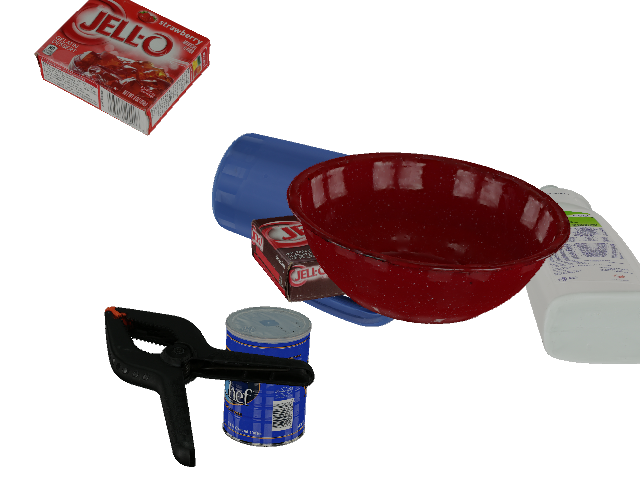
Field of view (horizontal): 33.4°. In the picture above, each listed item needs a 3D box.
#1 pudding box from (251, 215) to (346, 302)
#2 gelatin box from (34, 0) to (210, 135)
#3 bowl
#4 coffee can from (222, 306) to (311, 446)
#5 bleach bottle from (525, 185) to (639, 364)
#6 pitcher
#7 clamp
[{"bbox_3d":[0.011,0.008,0.845,0.113,0.039,0.090,-6,25,-21],"label":"pudding box"},{"bbox_3d":[-0.129,-0.120,0.700,0.089,0.073,0.030,29,-30,12],"label":"gelatin box"},{"bbox_3d":[0.059,0.003,0.617,0.162,0.055,0.162,5,25,-2],"label":"bowl"},{"bbox_3d":[-0.065,0.163,1.290,0.103,0.140,0.103,3,17,-1],"label":"coffee can"},{"bbox_3d":[0.227,0.014,0.937,0.102,0.068,0.250,0,27,3],"label":"bleach bottle"},{"bbox_3d":[0.010,-0.021,1.098,0.243,0.145,0.149,18,25,21],"label":"pitcher"},{"bbox_3d":[-0.121,0.115,0.997,0.164,0.036,0.210,-23,42,-37],"label":"clamp"}]
